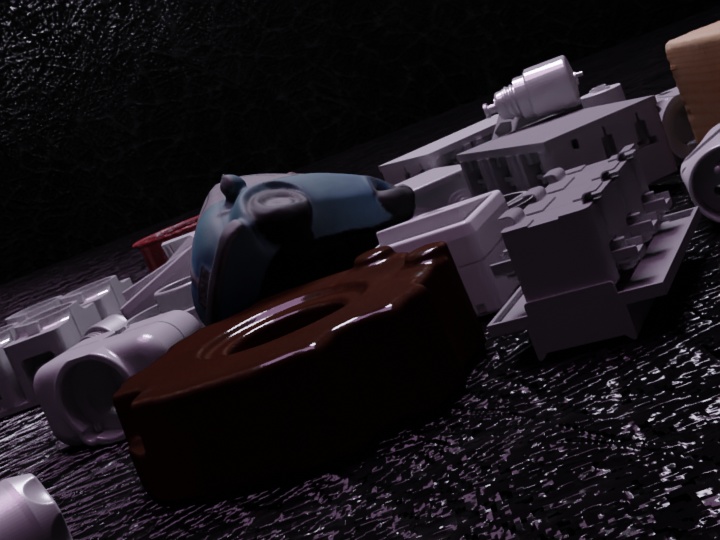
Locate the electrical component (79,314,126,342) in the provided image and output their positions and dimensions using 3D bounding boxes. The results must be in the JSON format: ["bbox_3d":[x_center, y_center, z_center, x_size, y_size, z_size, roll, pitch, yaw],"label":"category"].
[{"bbox_3d":[-0.196,0.062,0.825,0.043,0.043,0.062,-15,12,34],"label":"electrical component"}]

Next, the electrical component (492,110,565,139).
[{"bbox_3d":[0.149,-0.094,0.879,0.076,0.083,0.047,16,0,-14],"label":"electrical component"}]

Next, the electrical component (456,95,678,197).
[{"bbox_3d":[0.145,-0.074,0.773,0.089,0.061,0.150,-24,9,-15],"label":"electrical component"}]

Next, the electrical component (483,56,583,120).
[{"bbox_3d":[0.133,-0.135,0.826,0.078,0.040,0.040,-18,10,19],"label":"electrical component"}]

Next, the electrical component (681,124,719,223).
[{"bbox_3d":[0.216,-0.066,0.579,0.079,0.043,0.077,-44,-2,27],"label":"electrical component"}]

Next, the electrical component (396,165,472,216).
[{"bbox_3d":[0.050,-0.048,0.885,0.100,0.048,0.100,-24,10,-17],"label":"electrical component"}]

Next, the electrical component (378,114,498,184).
[{"bbox_3d":[0.108,-0.100,1.011,0.150,0.061,0.089,-26,10,-27],"label":"electrical component"}]

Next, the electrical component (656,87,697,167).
[{"bbox_3d":[0.239,-0.108,0.794,0.089,0.050,0.055,-22,9,-2],"label":"electrical component"}]

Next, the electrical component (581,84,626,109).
[{"bbox_3d":[0.210,-0.122,0.897,0.044,0.065,0.044,-21,9,4],"label":"electrical component"}]

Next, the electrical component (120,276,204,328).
[{"bbox_3d":[-0.108,0.036,0.722,0.108,0.060,0.108,-21,9,3],"label":"electrical component"}]

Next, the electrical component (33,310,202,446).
[{"bbox_3d":[-0.142,0.066,0.641,0.095,0.053,0.059,-18,10,22],"label":"electrical component"}]

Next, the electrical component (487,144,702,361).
[{"bbox_3d":[0.109,-0.013,0.502,0.079,0.063,0.121,-17,10,28],"label":"electrical component"}]

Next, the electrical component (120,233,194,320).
[{"bbox_3d":[-0.124,0.012,0.806,0.096,0.061,0.061,-40,4,13],"label":"electrical component"}]

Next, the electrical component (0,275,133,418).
[{"bbox_3d":[-0.263,0.062,0.924,0.105,0.060,0.186,-20,9,10],"label":"electrical component"}]

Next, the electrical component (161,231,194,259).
[{"bbox_3d":[-0.092,-0.002,0.871,0.121,0.078,0.063,-19,25,15],"label":"electrical component"}]

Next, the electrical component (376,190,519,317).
[{"bbox_3d":[0.054,-0.010,0.613,0.062,0.061,0.096,-17,10,24],"label":"electrical component"}]

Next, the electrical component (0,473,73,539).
[{"bbox_3d":[-0.149,0.112,0.426,0.062,0.043,0.043,-29,12,-31],"label":"electrical component"}]
